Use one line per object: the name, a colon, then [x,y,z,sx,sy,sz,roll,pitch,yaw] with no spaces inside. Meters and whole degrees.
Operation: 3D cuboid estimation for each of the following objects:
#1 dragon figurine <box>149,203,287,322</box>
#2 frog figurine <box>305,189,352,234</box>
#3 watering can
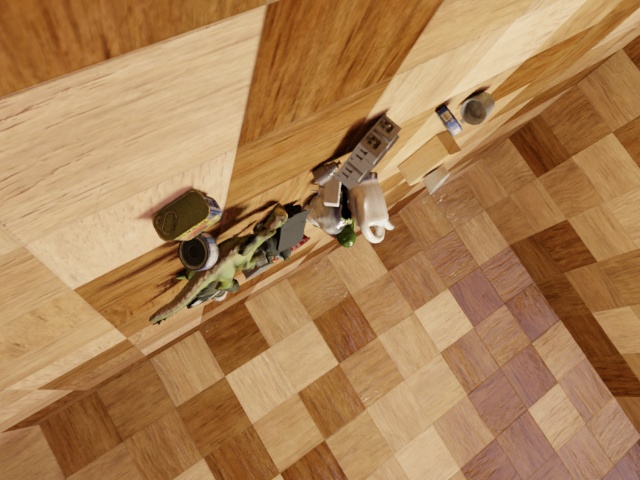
dragon figurine: [-0.209,0.035,1.207,0.238,0.122,0.418,-40,5,44]
frog figurine: [0.005,-0.078,1.548,0.159,0.126,0.134,-6,-43,25]
watering can: [0.161,-0.106,1.611,0.103,0.224,0.349,-15,0,20]
